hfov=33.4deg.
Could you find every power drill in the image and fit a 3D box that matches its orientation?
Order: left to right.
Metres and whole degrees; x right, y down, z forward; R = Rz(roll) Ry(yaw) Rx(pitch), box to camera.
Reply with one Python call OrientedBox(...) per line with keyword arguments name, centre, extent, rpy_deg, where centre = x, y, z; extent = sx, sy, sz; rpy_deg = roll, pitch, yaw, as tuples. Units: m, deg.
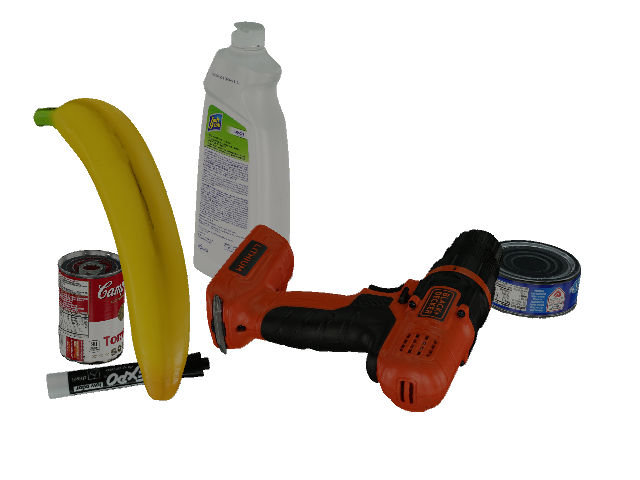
OrientedBox(name="power drill", centre=(0.027, 0.037, 0.764), extent=(0.188, 0.057, 0.184), rpy_deg=(8, 33, 21))

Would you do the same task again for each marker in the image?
OrientedBox(name="marker", centre=(-0.144, 0.101, 0.804), extent=(0.121, 0.020, 0.020), rpy_deg=(-7, 1, -11))

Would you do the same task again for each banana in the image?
OrientedBox(name="banana", centre=(-0.110, -0.008, 0.615), extent=(0.037, 0.198, 0.070), rpy_deg=(-13, -18, -36))

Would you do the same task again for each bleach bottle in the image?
OrientedBox(name="bleach bottle", centre=(-0.069, -0.080, 1.021), extent=(0.103, 0.251, 0.067), rpy_deg=(20, 28, 28))

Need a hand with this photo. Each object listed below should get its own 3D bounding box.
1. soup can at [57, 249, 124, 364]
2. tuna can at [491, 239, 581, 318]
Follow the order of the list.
OrientedBox(name="soup can", centre=(-0.238, 0.069, 1.107), extent=(0.068, 0.102, 0.068), rpy_deg=(4, 21, -2))
OrientedBox(name="tuna can", centre=(0.175, 0.031, 0.901), extent=(0.086, 0.034, 0.086), rpy_deg=(2, 24, -1))
